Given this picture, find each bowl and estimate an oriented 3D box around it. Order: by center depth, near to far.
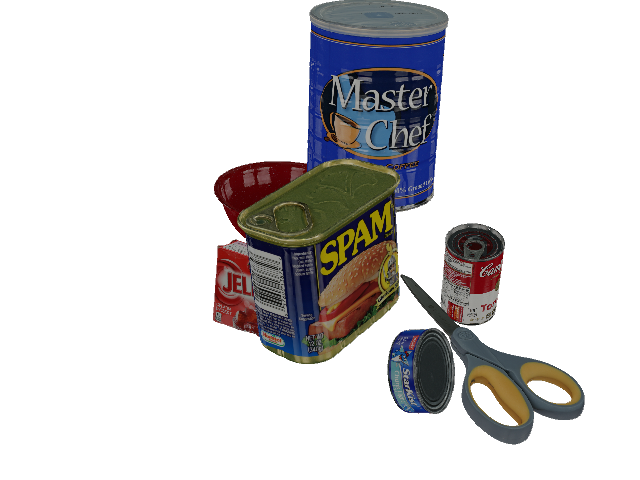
[{"bbox_3d":[-0.036,-0.030,1.153,0.162,0.055,0.162,5,27,-3],"label":"bowl"}]

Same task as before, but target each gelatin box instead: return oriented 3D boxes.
[{"bbox_3d":[-0.053,0.047,0.945,0.089,0.073,0.030,17,23,29],"label":"gelatin box"}]

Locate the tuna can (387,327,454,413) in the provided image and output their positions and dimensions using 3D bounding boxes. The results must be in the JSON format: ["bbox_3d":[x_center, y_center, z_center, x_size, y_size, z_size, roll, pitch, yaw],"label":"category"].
[{"bbox_3d":[0.102,0.132,1.076,0.034,0.086,0.086,-5,-3,33],"label":"tuna can"}]

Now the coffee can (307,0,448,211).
[{"bbox_3d":[0.041,-0.105,0.816,0.103,0.140,0.103,2,24,-1],"label":"coffee can"}]

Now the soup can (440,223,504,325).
[{"bbox_3d":[0.176,0.041,1.247,0.068,0.102,0.068,0,38,0],"label":"soup can"}]

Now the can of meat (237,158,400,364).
[{"bbox_3d":[0.004,0.011,0.623,0.058,0.084,0.101,17,35,35],"label":"can of meat"}]

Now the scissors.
[{"bbox_3d":[0.129,0.080,0.801,0.096,0.016,0.202,-1,31,-10],"label":"scissors"}]
